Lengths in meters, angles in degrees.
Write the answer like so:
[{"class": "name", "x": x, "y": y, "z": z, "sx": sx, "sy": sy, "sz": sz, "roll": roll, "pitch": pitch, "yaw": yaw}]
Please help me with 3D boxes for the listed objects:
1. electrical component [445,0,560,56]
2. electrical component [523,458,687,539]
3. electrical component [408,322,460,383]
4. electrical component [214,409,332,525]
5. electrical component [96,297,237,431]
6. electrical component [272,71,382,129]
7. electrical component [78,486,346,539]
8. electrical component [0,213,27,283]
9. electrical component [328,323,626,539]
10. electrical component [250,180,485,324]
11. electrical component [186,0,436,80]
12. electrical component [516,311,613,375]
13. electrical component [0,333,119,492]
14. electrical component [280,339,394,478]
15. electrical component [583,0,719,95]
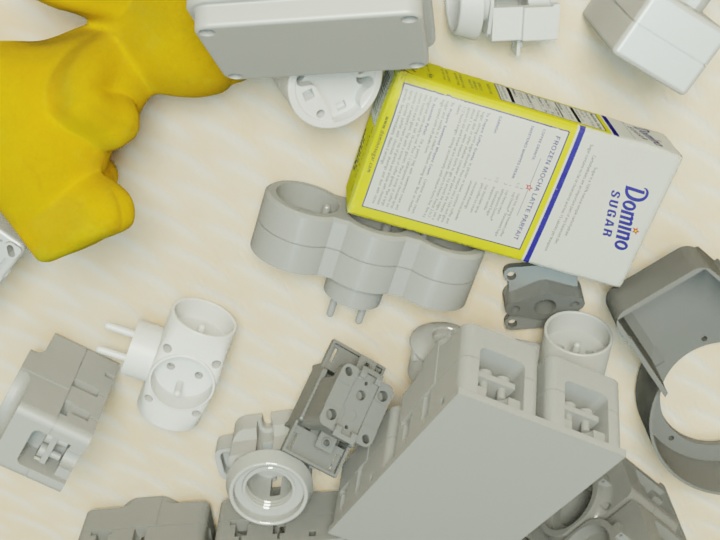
[{"class": "electrical component", "x": 0.078, "y": -0.151, "z": 0.590, "sx": 0.055, "sy": 0.048, "sz": 0.066, "roll": -4, "pitch": 117, "yaw": -7}, {"class": "electrical component", "x": 0.134, "y": 0.222, "z": 0.744, "sx": 0.060, "sy": 0.105, "sz": 0.186, "roll": 39, "pitch": 110, "yaw": -18}, {"class": "electrical component", "x": 0.052, "y": 0.068, "z": 0.701, "sx": 0.048, "sy": 0.048, "sz": 0.062, "roll": 7, "pitch": 123, "yaw": -4}, {"class": "electrical component", "x": -0.060, "y": 0.134, "z": 0.726, "sx": 0.078, "sy": 0.057, "sz": 0.058, "roll": -8, "pitch": 117, "yaw": 4}, {"class": "electrical component", "x": -0.129, "y": 0.055, "z": 0.692, "sx": 0.079, "sy": 0.044, "sz": 0.077, "roll": 20, "pitch": 115, "yaw": -10}, {"class": "electrical component", "x": -0.022, "y": -0.114, "z": 0.598, "sx": 0.055, "sy": 0.047, "sz": 0.055, "roll": -14, "pitch": 127, "yaw": -19}, {"class": "electrical component", "x": -0.098, "y": 0.218, "z": 0.766, "sx": 0.186, "sy": 0.060, "sz": 0.105, "roll": -5, "pitch": 117, "yaw": 2}, {"class": "electrical component", "x": -0.247, "y": -0.032, "z": 0.638, "sx": 0.096, "sy": 0.061, "sz": 0.061, "roll": 37, "pitch": 111, "yaw": -17}, {"class": "electrical component", "x": 0.067, "y": 0.116, "z": 0.673, "sx": 0.105, "sy": 0.060, "sz": 0.186, "roll": 22, "pitch": 137, "yaw": -12}, {"class": "electrical component", "x": 0.000, "y": 0.000, "z": 0.661, "sx": 0.138, "sy": 0.052, "sz": 0.073, "roll": 15, "pitch": 115, "yaw": -8}, {"class": "electrical component", "x": -0.021, "y": -0.134, "z": 0.523, "sx": 0.113, "sy": 0.078, "sz": 0.057, "roll": -2, "pitch": 80, "yaw": 6}, {"class": "electrical component", "x": 0.117, "y": 0.066, "z": 0.697, "sx": 0.079, "sy": 0.043, "sz": 0.077, "roll": 10, "pitch": 128, "yaw": 9}, {"class": "electrical component", "x": -0.196, "y": 0.087, "z": 0.683, "sx": 0.056, "sy": 0.089, "sz": 0.050, "roll": 28, "pitch": 113, "yaw": -13}, {"class": "electrical component", "x": -0.012, "y": 0.088, "z": 0.692, "sx": 0.042, "sy": 0.064, "sz": 0.081, "roll": 30, "pitch": 72, "yaw": -14}, {"class": "electrical component", "x": 0.166, "y": -0.147, "z": 0.571, "sx": 0.047, "sy": 0.083, "sz": 0.075, "roll": 27, "pitch": 113, "yaw": -13}]
